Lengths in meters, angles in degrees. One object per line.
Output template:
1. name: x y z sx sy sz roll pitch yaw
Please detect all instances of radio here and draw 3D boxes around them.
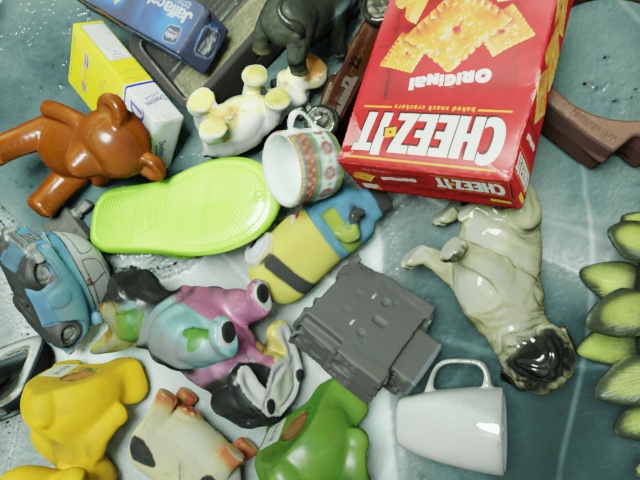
1. radio: -0.111 -0.268 0.652 0.131 0.073 0.229 44 93 14

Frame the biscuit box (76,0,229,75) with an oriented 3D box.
1. biscuit box: -0.202 -0.262 0.605 0.203 0.062 0.059 32 92 17

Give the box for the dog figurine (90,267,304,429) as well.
1. dog figurine: -0.147 0.115 0.594 0.219 0.108 0.191 -6 119 31

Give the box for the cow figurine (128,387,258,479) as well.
1. cow figurine: -0.129 0.266 0.583 0.195 0.085 0.127 36 91 16

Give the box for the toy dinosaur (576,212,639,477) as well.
1. toy dinosaur: 0.350 0.092 0.498 0.199 0.105 0.471 3 74 20

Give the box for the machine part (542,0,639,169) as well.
1. machine part: 0.305 -0.190 0.549 0.201 0.087 0.201 -46 78 4

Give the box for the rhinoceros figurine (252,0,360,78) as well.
1. rhinoceros figurine: 0.002 -0.257 0.583 0.073 0.112 0.190 33 53 16

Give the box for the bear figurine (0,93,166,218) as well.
1. bear figurine: -0.276 -0.094 0.615 0.196 0.120 0.132 16 52 45

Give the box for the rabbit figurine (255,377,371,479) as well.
1. rabbit figurine: 0.029 0.245 0.524 0.121 0.159 0.170 -42 96 13

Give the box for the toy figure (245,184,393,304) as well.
1. toy figure: -0.001 -0.002 0.593 0.180 0.082 0.089 -32 76 4

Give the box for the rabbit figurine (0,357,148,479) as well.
1. rabbit figurine: -0.264 0.232 0.596 0.122 0.162 0.173 -1 100 -1

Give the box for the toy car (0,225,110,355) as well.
1. toy car: -0.306 0.046 0.636 0.109 0.103 0.161 26 133 31

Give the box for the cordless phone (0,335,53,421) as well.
1. cordless phone: -0.408 0.174 0.603 0.147 0.184 0.088 -21 84 8

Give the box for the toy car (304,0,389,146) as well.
1. toy car: 0.037 -0.179 0.603 0.053 0.089 0.202 28 91 14

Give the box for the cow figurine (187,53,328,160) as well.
1. cow figurine: -0.066 -0.150 0.628 0.167 0.098 0.068 -28 71 -12

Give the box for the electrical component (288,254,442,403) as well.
1. electrical component: 0.053 0.095 0.554 0.134 0.058 0.115 34 56 14

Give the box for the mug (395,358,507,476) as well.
1. mug: 0.131 0.176 0.543 0.107 0.080 0.109 -4 86 20

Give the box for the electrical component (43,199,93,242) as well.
1. electrical component: -0.320 -0.007 0.690 0.094 0.021 0.063 -44 77 3

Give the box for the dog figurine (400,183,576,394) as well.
1. dog figurine: 0.204 0.038 0.549 0.190 0.121 0.172 45 81 -9
